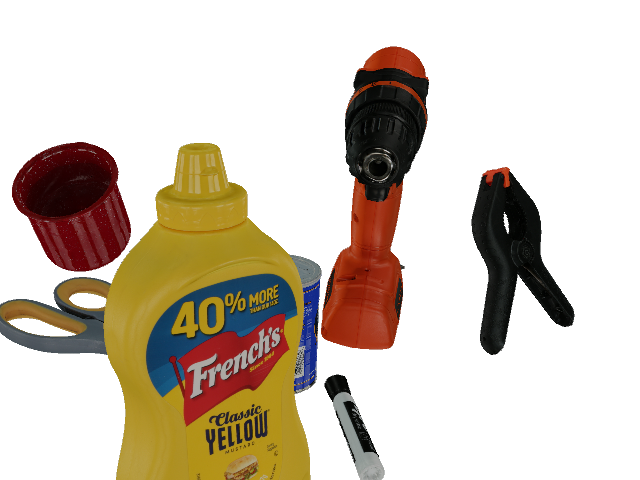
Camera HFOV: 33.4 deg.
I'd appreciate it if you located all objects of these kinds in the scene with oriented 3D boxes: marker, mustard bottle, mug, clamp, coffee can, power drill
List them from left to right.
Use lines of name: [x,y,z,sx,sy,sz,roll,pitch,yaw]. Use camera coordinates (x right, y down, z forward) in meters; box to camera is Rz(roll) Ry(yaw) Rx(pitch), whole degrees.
mug: [-0.217,-0.035,0.958,0.093,0.117,0.081,-6,-40,3]
mustard bottle: [-0.052,0.049,0.498,0.096,0.192,0.058,-13,21,-31]
coffee can: [-0.052,0.098,1.265,0.103,0.140,0.103,2,20,-1]
marker: [0.024,0.141,0.818,0.020,0.020,0.121,0,27,-14]
power drill: [0.038,-0.023,0.725,0.057,0.188,0.184,10,28,5]
clamp: [0.175,0.021,0.998,0.120,0.171,0.039,-26,7,-42]

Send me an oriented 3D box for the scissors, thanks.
scissors: [-0.119,0.064,0.717,0.202,0.016,0.096,12,28,13]
